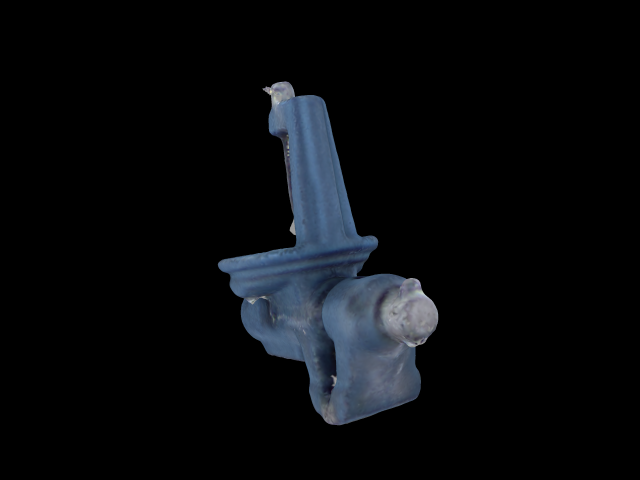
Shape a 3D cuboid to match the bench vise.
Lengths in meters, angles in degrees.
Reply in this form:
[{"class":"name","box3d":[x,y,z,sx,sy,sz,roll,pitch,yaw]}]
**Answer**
[{"class":"bench vise","box3d":[0.012,-0.001,0.409,0.206,0.220,0.122,11,18,39]}]
